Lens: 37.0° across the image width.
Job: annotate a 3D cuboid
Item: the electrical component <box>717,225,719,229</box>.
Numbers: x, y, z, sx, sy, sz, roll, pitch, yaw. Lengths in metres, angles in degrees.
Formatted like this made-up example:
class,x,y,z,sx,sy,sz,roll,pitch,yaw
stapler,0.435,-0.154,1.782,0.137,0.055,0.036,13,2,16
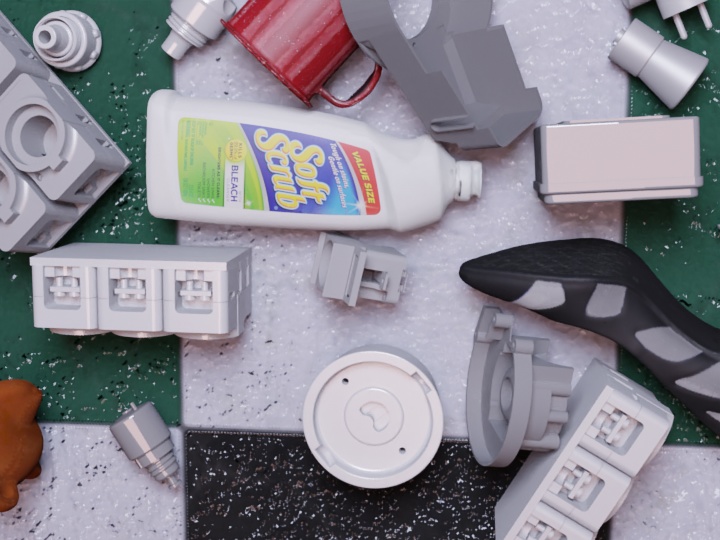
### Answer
class,x,y,z,sx,sy,sz,roll,pitch,yaw
electrical component,0.301,-0.041,0.798,0.066,0.048,0.055,0,106,7

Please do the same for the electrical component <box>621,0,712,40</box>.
class,x,y,z,sx,sy,sz,roll,pitch,yaw
electrical component,0.230,-0.208,0.780,0.077,0.043,0.079,-23,95,9

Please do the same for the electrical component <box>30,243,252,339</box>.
class,x,y,z,sx,sy,sz,roll,pitch,yaw
electrical component,-0.166,0.016,0.837,0.150,0.089,0.061,2,99,6

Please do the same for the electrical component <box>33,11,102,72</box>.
class,x,y,z,sx,sy,sz,roll,pitch,yaw
electrical component,-0.231,-0.177,0.828,0.048,0.062,0.048,1,99,6

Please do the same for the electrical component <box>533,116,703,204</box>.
class,x,y,z,sx,sy,sz,roll,pitch,yaw
electrical component,0.181,-0.080,0.773,0.109,0.109,0.056,-2,96,7

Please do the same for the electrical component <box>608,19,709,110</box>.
class,x,y,z,sx,sy,sz,roll,pitch,yaw
electrical component,0.217,-0.154,0.792,0.065,0.044,0.044,36,101,5

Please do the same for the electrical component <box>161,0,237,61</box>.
class,x,y,z,sx,sy,sz,roll,pitch,yaw
electrical component,-0.127,-0.190,0.824,0.043,0.043,0.062,40,103,-1

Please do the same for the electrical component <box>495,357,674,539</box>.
class,x,y,z,sx,sy,sz,roll,pitch,yaw
electrical component,0.169,0.153,0.820,0.062,0.089,0.150,31,101,1

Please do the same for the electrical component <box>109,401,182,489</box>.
class,x,y,z,sx,sy,sz,roll,pitch,yaw
electrical component,-0.172,0.144,0.882,0.040,0.040,0.078,-31,94,10

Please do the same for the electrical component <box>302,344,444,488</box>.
class,x,y,z,sx,sy,sz,roll,pitch,yaw
electrical component,0.013,0.110,0.846,0.108,0.060,0.108,1,99,6

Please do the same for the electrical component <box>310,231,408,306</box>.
class,x,y,z,sx,sy,sz,roll,pitch,yaw
electrical component,0.000,0.000,0.827,0.064,0.081,0.042,11,101,-18

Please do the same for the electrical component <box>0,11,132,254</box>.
class,x,y,z,sx,sy,sz,roll,pitch,yaw
electrical component,-0.281,-0.114,0.823,0.105,0.060,0.186,-44,78,11
